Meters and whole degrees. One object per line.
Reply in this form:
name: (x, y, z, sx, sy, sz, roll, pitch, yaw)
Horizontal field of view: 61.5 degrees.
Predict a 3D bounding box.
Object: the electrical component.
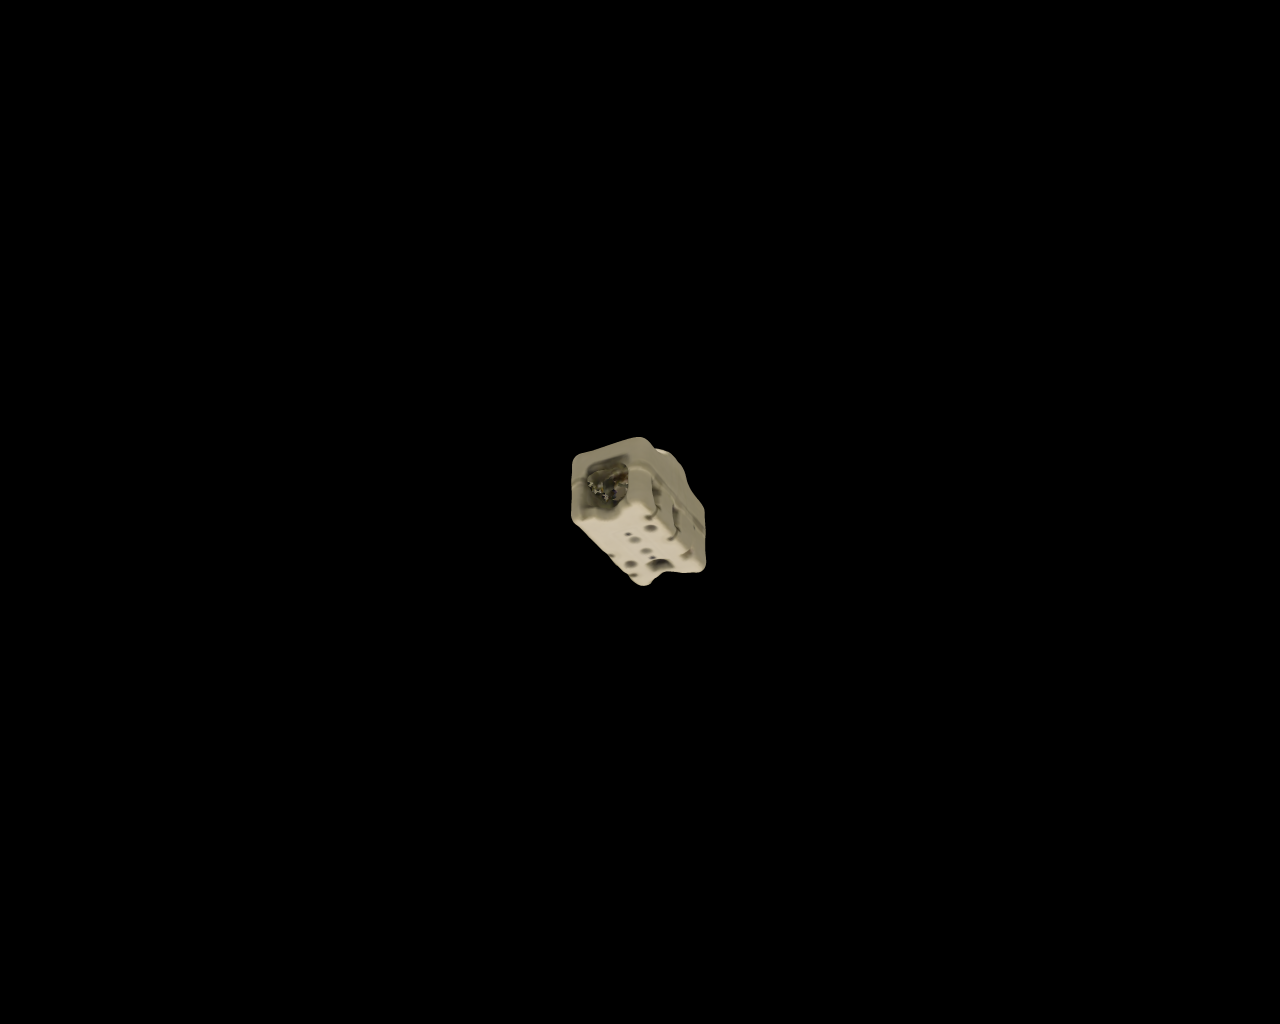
electrical component: (0.001, -0.003, 0.650, 0.050, 0.056, 0.089, -16, -37, 22)
